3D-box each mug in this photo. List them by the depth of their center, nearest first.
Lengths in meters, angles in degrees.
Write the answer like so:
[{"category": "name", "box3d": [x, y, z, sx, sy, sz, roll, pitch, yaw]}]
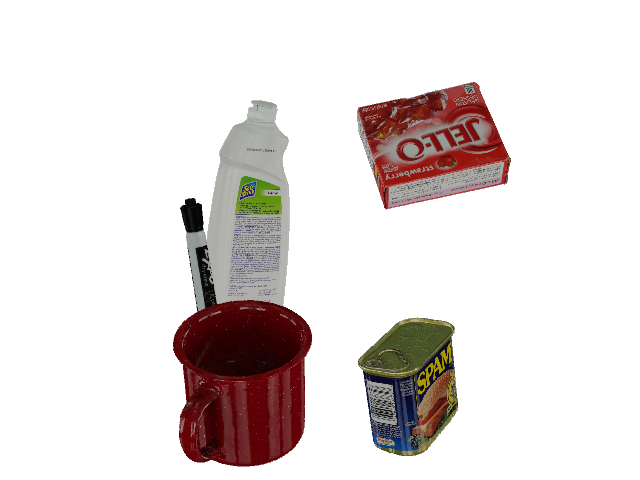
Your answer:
[{"category": "mug", "box3d": [-0.057, 0.105, 0.723, 0.093, 0.081, 0.117, 13, 33, 23]}]

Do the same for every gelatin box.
[{"category": "gelatin box", "box3d": [0.076, -0.066, 0.730, 0.089, 0.073, 0.030, -13, -35, -4]}]

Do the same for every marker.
[{"category": "marker", "box3d": [-0.105, 0.023, 0.938, 0.020, 0.121, 0.020, -7, 12, 1]}]

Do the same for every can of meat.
[{"category": "can of meat", "box3d": [0.081, 0.128, 0.940, 0.058, 0.084, 0.101, 5, 24, 32]}]

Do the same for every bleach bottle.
[{"category": "bleach bottle", "box3d": [-0.073, -0.031, 1.197, 0.102, 0.251, 0.068, -1, 19, -32]}]
